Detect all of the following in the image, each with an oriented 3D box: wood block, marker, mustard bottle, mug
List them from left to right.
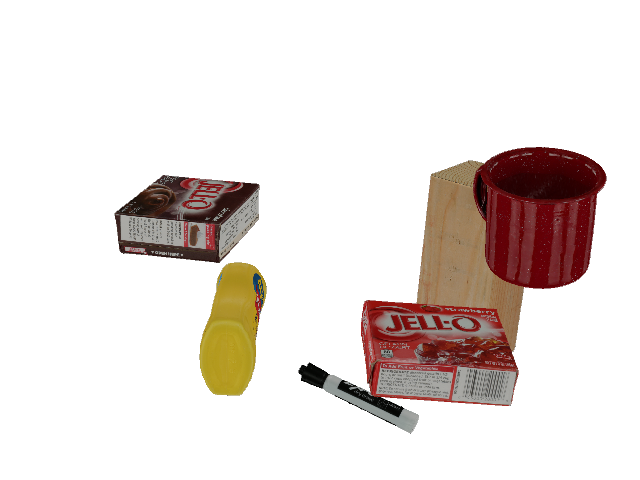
[{"bbox_3d":[-0.093,0.079,1.174,0.058,0.096,0.191,2,28,1],"label":"mustard bottle"},{"bbox_3d":[0.034,0.146,0.998,0.121,0.020,0.020,24,7,15],"label":"marker"},{"bbox_3d":[0.169,0.028,1.173,0.090,0.206,0.090,19,25,34],"label":"wood block"},{"bbox_3d":[0.162,-0.021,0.833,0.093,0.081,0.117,-24,36,-31],"label":"mug"}]

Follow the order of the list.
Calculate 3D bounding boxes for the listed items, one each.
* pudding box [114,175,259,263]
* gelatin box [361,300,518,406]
[{"bbox_3d":[-0.108,-0.020,0.889,0.090,0.039,0.113,5,23,12],"label":"pudding box"},{"bbox_3d":[0.071,0.068,0.663,0.089,0.030,0.073,5,26,-4],"label":"gelatin box"}]
